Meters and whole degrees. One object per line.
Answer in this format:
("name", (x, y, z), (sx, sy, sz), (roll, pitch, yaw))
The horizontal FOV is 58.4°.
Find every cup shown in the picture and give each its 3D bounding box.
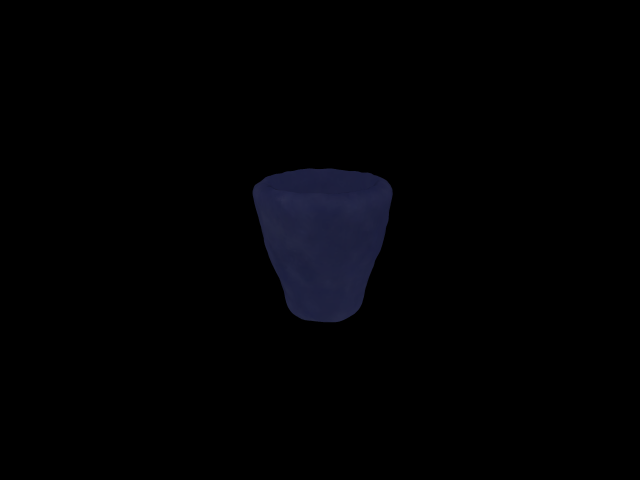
("cup", (0.004, 0.001, 0.400), (0.091, 0.095, 0.118), (2, 18, 7))
